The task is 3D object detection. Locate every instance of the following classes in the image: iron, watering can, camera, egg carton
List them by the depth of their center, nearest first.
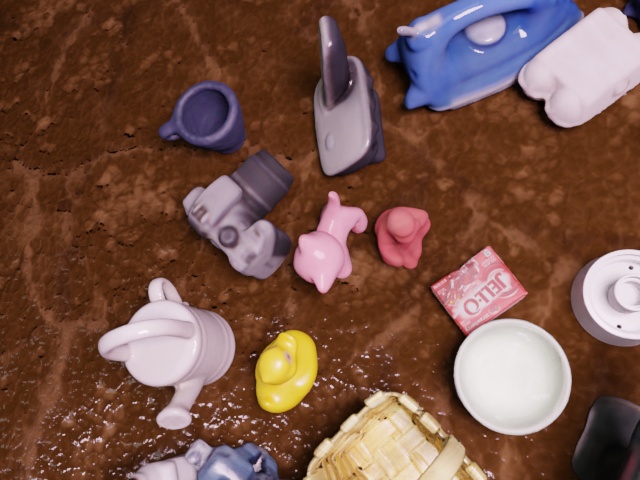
[{"bbox_3d":[-0.177,0.129,0.675,0.101,0.194,0.172,-39,71,2],"label":"watering can"},{"bbox_3d":[0.328,-0.210,0.703,0.150,0.069,0.107,-39,71,2],"label":"egg carton"},{"bbox_3d":[0.210,-0.265,0.707,0.258,0.142,0.118,-21,73,8],"label":"iron"},{"bbox_3d":[-0.092,-0.044,0.746,0.143,0.101,0.137,43,89,19],"label":"camera"}]

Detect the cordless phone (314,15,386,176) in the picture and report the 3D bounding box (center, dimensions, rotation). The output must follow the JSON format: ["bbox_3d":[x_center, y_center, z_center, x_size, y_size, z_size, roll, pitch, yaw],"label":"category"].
[{"bbox_3d":[0.022,-0.172,0.705,0.094,0.185,0.147,-12,74,11],"label":"cordless phone"}]

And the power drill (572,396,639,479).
[{"bbox_3d":[0.305,0.200,0.536,0.075,0.209,0.230,21,82,18],"label":"power drill"}]

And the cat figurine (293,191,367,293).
[{"bbox_3d":[0.006,0.003,0.702,0.067,0.118,0.128,13,80,16],"label":"cat figurine"}]

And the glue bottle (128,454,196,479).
[{"bbox_3d":[-0.181,0.270,0.652,0.078,0.173,0.037,-20,73,8],"label":"glue bottle"}]

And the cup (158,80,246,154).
[{"bbox_3d":[-0.153,-0.153,0.790,0.117,0.095,0.091,-21,73,8],"label":"cup"}]

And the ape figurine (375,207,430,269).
[{"bbox_3d":[0.099,-0.011,0.697,0.078,0.092,0.076,-37,71,3],"label":"ape figurine"}]

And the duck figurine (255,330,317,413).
[{"bbox_3d":[-0.049,0.158,0.694,0.077,0.086,0.105,20,82,17],"label":"duck figurine"}]

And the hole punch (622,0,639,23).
[{"bbox_3d":[0.440,-0.293,0.686,0.108,0.091,0.101,-23,72,7],"label":"hole punch"}]

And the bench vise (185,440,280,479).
[{"bbox_3d":[-0.076,0.300,0.595,0.207,0.220,0.121,17,81,17],"label":"bench vise"}]
